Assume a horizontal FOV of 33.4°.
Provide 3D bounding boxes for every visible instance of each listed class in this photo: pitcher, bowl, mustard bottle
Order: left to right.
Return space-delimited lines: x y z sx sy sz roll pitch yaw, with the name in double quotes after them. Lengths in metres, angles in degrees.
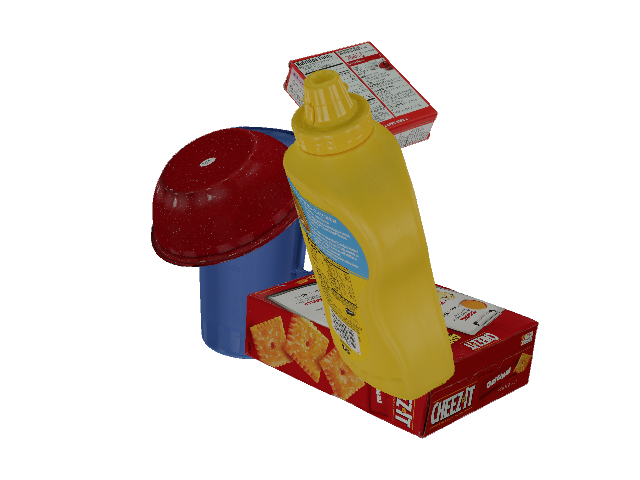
-0.088 -0.050 0.939 0.162 0.055 0.162 -17 36 13 "bowl"
-0.065 0.004 1.169 0.144 0.243 0.149 -3 21 -19 "pitcher"
0.021 -0.007 0.582 0.058 0.191 0.096 -28 38 -14 "mustard bottle"

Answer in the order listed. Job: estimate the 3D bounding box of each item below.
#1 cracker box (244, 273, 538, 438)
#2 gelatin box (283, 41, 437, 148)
0.062 0.091 0.972 0.214 0.072 0.163 20 25 39 "cracker box"
0.027 -0.099 0.763 0.073 0.089 0.030 -21 -33 -29 "gelatin box"
